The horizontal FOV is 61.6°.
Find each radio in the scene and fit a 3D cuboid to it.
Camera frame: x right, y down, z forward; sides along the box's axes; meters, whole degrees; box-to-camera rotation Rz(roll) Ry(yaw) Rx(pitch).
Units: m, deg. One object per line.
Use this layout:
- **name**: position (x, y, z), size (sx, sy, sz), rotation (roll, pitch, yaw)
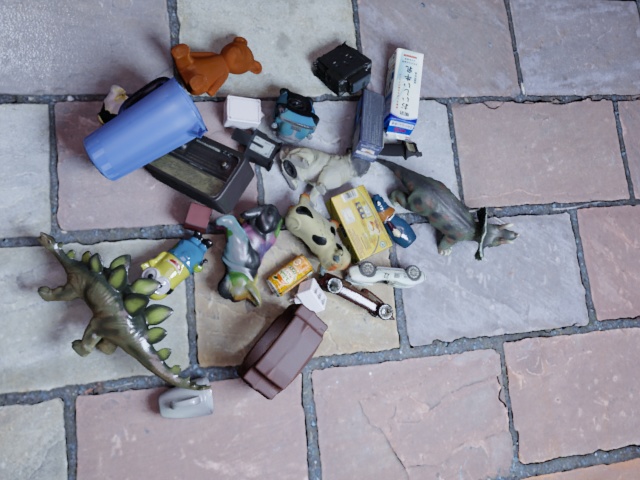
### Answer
- **radio**: position (-0.269, -0.161, 1.206), size (0.230, 0.073, 0.131), rotation (27, 72, 21)

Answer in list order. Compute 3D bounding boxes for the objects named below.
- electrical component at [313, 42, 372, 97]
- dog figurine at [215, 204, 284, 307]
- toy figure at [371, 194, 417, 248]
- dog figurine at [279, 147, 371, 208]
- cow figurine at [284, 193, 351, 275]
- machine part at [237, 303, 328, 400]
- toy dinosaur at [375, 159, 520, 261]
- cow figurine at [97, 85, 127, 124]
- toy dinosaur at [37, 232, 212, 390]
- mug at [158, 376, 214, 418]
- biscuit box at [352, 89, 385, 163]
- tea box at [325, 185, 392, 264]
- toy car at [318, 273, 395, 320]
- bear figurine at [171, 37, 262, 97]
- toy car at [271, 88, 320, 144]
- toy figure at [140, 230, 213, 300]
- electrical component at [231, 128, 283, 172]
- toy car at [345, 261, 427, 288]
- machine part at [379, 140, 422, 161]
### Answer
- **electrical component**: position (0.065, -0.428, 1.363), size (0.115, 0.058, 0.134), rotation (-39, 65, -15)
- **dog figurine**: position (-0.155, 0.043, 1.232), size (0.191, 0.108, 0.219), rotation (-17, 89, -18)
- **toy figure**: position (0.177, -0.048, 1.343), size (0.058, 0.064, 0.154), rotation (-42, 92, -1)
- **dog figurine**: position (0.015, -0.194, 1.324), size (0.190, 0.121, 0.172), rotation (-40, 95, -30)
- **cow figurine**: position (-0.003, -0.004, 1.257), size (0.195, 0.085, 0.127), rotation (44, 32, -13)
- **machine part**: position (-0.082, 0.238, 1.161), size (0.087, 0.201, 0.201), rotation (40, 74, -6)
- **toy dinosaur**: position (0.294, -0.081, 1.310), size (0.405, 0.192, 0.131), rotation (37, 73, -6)
- **cow figurine**: position (-0.422, -0.274, 1.241), size (0.167, 0.068, 0.098), rotation (30, 81, -3)
- **toy dinosaur**: position (-0.417, 0.156, 1.109), size (0.198, 0.105, 0.471), rotation (-40, 89, 12)
- **mug**: position (-0.290, 0.347, 1.149), size (0.107, 0.109, 0.080), rotation (-14, 88, -2)
- **biscuit box**: position (0.122, -0.286, 1.333), size (0.063, 0.059, 0.203), rotation (16, 52, -10)
- **tea box**: position (0.094, -0.038, 1.319), size (0.098, 0.068, 0.169), rotation (-22, 87, -15)
- **toy car**: position (0.090, 0.134, 1.277), size (0.202, 0.089, 0.053), rotation (27, 80, -6)
- **bear figurine**: position (-0.239, -0.421, 1.281), size (0.196, 0.132, 0.120), rotation (-27, 91, -10)
- **toy car**: position (-0.070, -0.291, 1.304), size (0.109, 0.102, 0.162), rotation (15, 37, -20)
- **toy figure**: position (-0.320, 0.060, 1.201), size (0.082, 0.089, 0.180), rotation (32, 63, 22)
- **electrical component**: position (-0.158, -0.225, 1.304), size (0.119, 0.048, 0.075), rotation (23, 76, -8)
- **toy car**: position (0.161, 0.089, 1.310), size (0.202, 0.073, 0.056), rotation (6, 76, -12)
- **machine part**: position (0.187, -0.233, 1.378), size (0.139, 0.039, 0.084), rotation (1, 37, -6)
